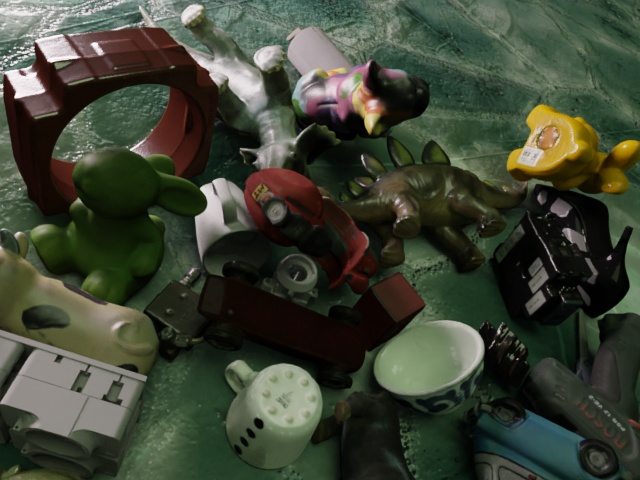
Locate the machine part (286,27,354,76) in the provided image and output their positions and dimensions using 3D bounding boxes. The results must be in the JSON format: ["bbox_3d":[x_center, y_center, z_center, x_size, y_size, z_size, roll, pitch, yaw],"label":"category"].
[{"bbox_3d":[0.020,-0.274,0.895,0.079,0.079,0.243,-18,61,-33],"label":"machine part"}]

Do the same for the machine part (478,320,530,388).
[{"bbox_3d":[0.212,0.130,0.623,0.039,0.138,0.084,-35,70,5],"label":"machine part"}]

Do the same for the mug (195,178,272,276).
[{"bbox_3d":[-0.112,-0.026,0.626,0.081,0.109,0.107,-20,50,-11],"label":"mug"}]

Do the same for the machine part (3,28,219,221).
[{"bbox_3d":[-0.223,-0.122,0.588,0.201,0.201,0.087,-23,61,-35],"label":"machine part"}]

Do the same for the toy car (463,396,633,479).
[{"bbox_3d":[0.218,0.237,0.548,0.162,0.109,0.103,26,65,10],"label":"toy car"}]

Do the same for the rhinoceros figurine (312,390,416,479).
[{"bbox_3d":[0.057,0.237,0.505,0.112,0.073,0.190,10,46,-29],"label":"rhinoceros figurine"}]

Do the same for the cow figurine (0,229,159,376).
[{"bbox_3d":[-0.238,0.070,0.476,0.195,0.127,0.085,24,45,-6],"label":"cow figurine"}]

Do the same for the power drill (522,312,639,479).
[{"bbox_3d":[0.369,0.199,0.636,0.232,0.086,0.207,38,60,15],"label":"power drill"}]

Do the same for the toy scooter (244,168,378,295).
[{"bbox_3d":[-0.001,-0.002,0.568,0.183,0.075,0.135,37,13,-21],"label":"toy scooter"}]

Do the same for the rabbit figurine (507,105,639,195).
[{"bbox_3d":[0.409,-0.125,0.832,0.173,0.163,0.122,24,87,-34],"label":"rabbit figurine"}]

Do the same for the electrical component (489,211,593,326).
[{"bbox_3d":[0.296,0.045,0.724,0.058,0.114,0.134,2,53,-16],"label":"electrical component"}]

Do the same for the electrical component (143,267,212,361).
[{"bbox_3d":[-0.138,0.075,0.567,0.078,0.045,0.102,38,49,8],"label":"electrical component"}]

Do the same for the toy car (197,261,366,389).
[{"bbox_3d":[-0.036,0.092,0.566,0.202,0.053,0.089,24,61,-25],"label":"toy car"}]

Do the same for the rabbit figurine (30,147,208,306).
[{"bbox_3d":[-0.192,-0.024,0.541,0.159,0.170,0.121,-32,70,-37],"label":"rabbit figurine"}]

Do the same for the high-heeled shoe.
[{"bbox_3d":[0.399,0.007,0.852,0.086,0.145,0.249,8,22,-15],"label":"high-heeled shoe"}]

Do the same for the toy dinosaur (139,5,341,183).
[{"bbox_3d":[-0.112,-0.197,0.747,0.131,0.192,0.405,-37,53,-5],"label":"toy dinosaur"}]

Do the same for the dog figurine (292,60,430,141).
[{"bbox_3d":[0.045,-0.186,0.726,0.192,0.108,0.219,-1,12,4],"label":"dog figurine"}]

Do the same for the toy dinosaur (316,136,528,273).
[{"bbox_3d":[0.175,-0.059,0.770,0.471,0.105,0.199,3,47,-34],"label":"toy dinosaur"}]

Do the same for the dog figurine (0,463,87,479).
[{"bbox_3d":[-0.148,0.227,0.420,0.190,0.121,0.172,-7,58,-44],"label":"dog figurine"}]
